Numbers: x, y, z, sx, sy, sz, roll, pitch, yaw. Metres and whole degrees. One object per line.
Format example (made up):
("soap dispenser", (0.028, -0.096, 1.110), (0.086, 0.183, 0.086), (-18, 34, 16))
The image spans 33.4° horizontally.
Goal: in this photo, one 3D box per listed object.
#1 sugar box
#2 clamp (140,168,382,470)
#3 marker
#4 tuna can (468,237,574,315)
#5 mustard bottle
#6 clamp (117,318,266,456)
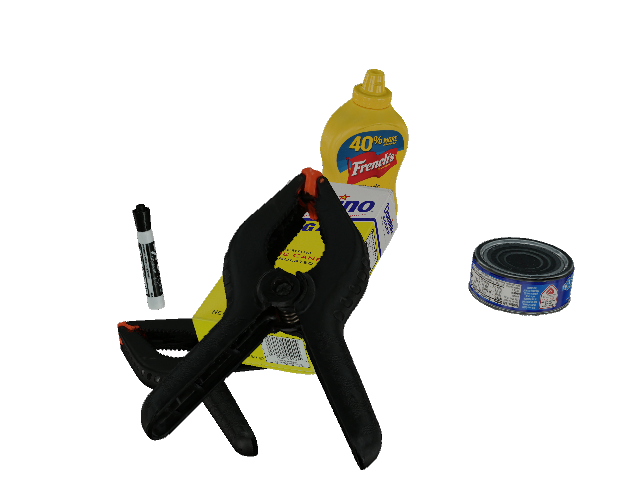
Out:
("sugar box", (-0.014, 0.021, 0.800), (0.093, 0.048, 0.176), (7, 43, 22))
("clamp", (-0.009, 0.040, 0.557), (0.120, 0.171, 0.039), (16, -28, 10))
("marker", (-0.188, 0.018, 1.170), (0.020, 0.121, 0.020), (-5, 21, 2))
("tuna can", (0.169, 0.029, 0.897), (0.086, 0.034, 0.086), (3, 24, -1))
("mustard bottle", (0.045, -0.091, 1.142), (0.096, 0.192, 0.058), (-6, 32, -22))
("clamp", (-0.094, 0.110, 0.985), (0.210, 0.036, 0.164), (20, 36, 31))
